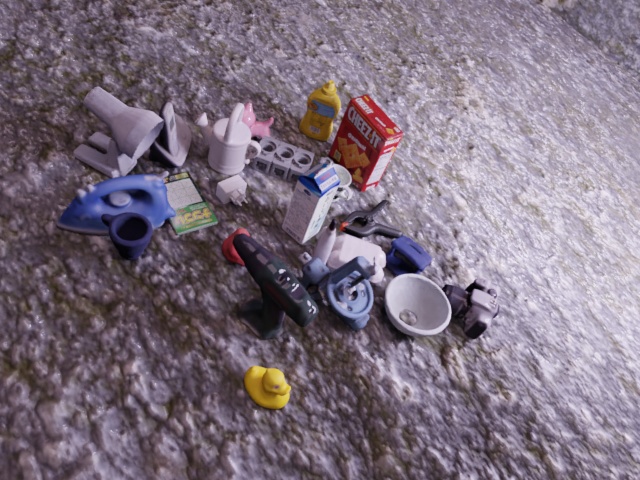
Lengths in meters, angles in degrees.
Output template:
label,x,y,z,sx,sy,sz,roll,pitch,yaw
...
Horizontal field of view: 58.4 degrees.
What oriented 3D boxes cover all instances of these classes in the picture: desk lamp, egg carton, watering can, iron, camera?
label,x,y,z,sx,sy,sz,roll,pitch,yaw
desk lamp,-0.481,-0.249,1.360,0.203,0.213,0.118,27,50,3
egg carton,0.090,0.050,1.424,0.150,0.069,0.107,19,50,-4
watering can,-0.236,-0.270,1.474,0.173,0.194,0.101,5,52,-15
iron,-0.461,-0.093,1.295,0.259,0.141,0.118,-12,59,-26
camera,0.370,0.148,1.426,0.137,0.101,0.143,27,50,2

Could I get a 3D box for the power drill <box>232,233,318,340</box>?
label,x,y,z,sx,sy,sz,roll,pitch,yaw
power drill,-0.112,0.115,1.213,0.229,0.208,0.076,39,52,12

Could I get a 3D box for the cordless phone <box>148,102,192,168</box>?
label,x,y,z,sx,sy,sz,roll,pitch,yaw
cordless phone,-0.373,-0.289,1.447,0.094,0.185,0.147,12,51,-10

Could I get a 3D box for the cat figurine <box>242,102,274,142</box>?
label,x,y,z,sx,sy,sz,roll,pitch,yaw
cat figurine,-0.190,-0.325,1.582,0.128,0.117,0.067,4,53,-16

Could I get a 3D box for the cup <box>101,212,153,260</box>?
label,x,y,z,sx,sy,sz,roll,pitch,yaw
cup,-0.431,-0.006,1.269,0.117,0.095,0.092,26,50,2

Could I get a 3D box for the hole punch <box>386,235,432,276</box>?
label,x,y,z,sx,sy,sz,roll,pitch,yaw
hole punch,0.228,0.037,1.468,0.108,0.091,0.101,41,52,14

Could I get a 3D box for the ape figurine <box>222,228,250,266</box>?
label,x,y,z,sx,sy,sz,roll,pitch,yaw
ape figurine,-0.190,0.009,1.344,0.076,0.092,0.078,27,50,2

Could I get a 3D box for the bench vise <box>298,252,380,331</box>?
label,x,y,z,sx,sy,sz,roll,pitch,yaw
bench vise,0.039,0.093,1.274,0.207,0.219,0.121,24,50,0

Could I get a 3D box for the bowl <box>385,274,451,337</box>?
label,x,y,z,sx,sy,sz,roll,pitch,yaw
bowl,0.223,0.169,1.376,0.168,0.074,0.167,10,51,-12

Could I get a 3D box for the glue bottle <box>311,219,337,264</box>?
label,x,y,z,sx,sy,sz,roll,pitch,yaw
glue bottle,0.013,0.005,1.364,0.037,0.173,0.078,16,50,-7

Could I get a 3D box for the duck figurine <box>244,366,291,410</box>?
label,x,y,z,sx,sy,sz,roll,pitch,yaw
duck figurine,-0.103,0.288,1.163,0.104,0.086,0.078,36,51,10
